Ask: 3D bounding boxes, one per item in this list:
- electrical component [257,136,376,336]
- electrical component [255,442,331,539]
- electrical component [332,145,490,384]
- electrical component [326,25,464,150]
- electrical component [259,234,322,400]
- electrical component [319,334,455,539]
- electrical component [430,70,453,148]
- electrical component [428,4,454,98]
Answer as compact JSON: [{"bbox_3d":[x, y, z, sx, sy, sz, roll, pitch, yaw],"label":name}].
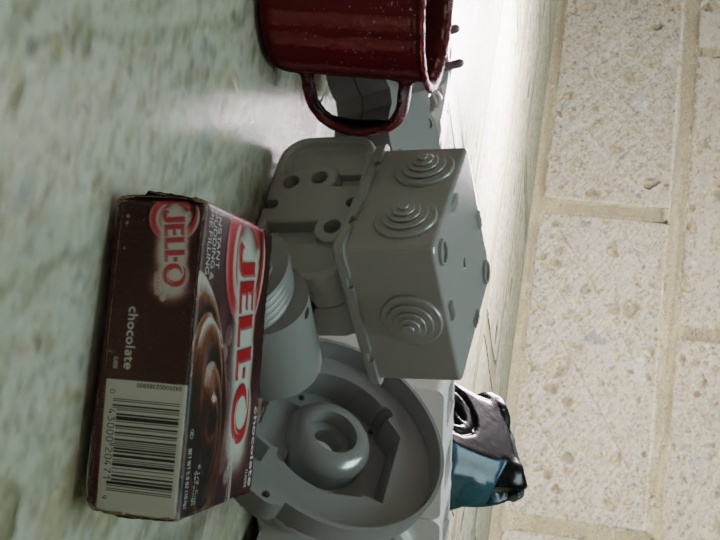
[{"bbox_3d":[-0.017,-0.015,0.558,0.059,0.054,0.095,67,29,-48],"label":"electrical component"},{"bbox_3d":[-0.030,0.133,0.589,0.138,0.052,0.073,-66,159,-57],"label":"electrical component"},{"bbox_3d":[0.030,-0.003,0.530,0.099,0.048,0.099,-68,151,-47],"label":"electrical component"},{"bbox_3d":[0.024,-0.115,0.594,0.052,0.074,0.138,-1,83,-54],"label":"electrical component"},{"bbox_3d":[-0.044,0.019,0.492,0.081,0.043,0.043,82,18,-49],"label":"electrical component"},{"bbox_3d":[0.012,0.121,0.693,0.061,0.089,0.150,-64,157,-58],"label":"electrical component"},{"bbox_3d":[0.049,-0.125,0.866,0.063,0.042,0.081,74,26,-65],"label":"electrical component"},{"bbox_3d":[0.025,-0.173,0.693,0.108,0.056,0.108,-62,155,-61],"label":"electrical component"}]
